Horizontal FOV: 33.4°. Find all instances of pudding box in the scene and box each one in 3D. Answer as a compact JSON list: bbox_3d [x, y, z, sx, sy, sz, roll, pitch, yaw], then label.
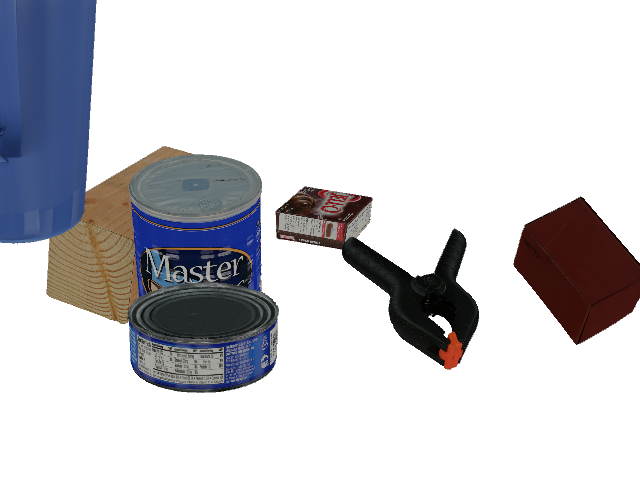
[{"bbox_3d":[0.005,-0.028,1.282,0.090,0.039,0.113,9,23,15],"label":"pudding box"}]

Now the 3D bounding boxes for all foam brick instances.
[{"bbox_3d":[0.179,0.020,0.738,0.051,0.078,0.053,-24,-30,-16],"label":"foam brick"}]

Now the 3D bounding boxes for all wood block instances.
[{"bbox_3d":[-0.171,-0.012,1.053,0.090,0.091,0.205,19,27,15],"label":"wood block"}]

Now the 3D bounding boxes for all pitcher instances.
[{"bbox_3d":[-0.237,-0.120,0.812,0.145,0.243,0.148,26,32,35],"label":"pitcher"}]

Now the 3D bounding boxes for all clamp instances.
[{"bbox_3d":[0.103,0.044,0.964,0.120,0.039,0.171,-15,44,-15],"label":"clamp"}]

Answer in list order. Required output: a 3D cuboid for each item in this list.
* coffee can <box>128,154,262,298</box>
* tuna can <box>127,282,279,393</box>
[{"bbox_3d":[-0.098,0.015,0.858,0.103,0.140,0.103,1,30,-1],"label":"coffee can"},{"bbox_3d":[-0.067,0.055,0.612,0.086,0.034,0.086,1,18,-1],"label":"tuna can"}]
